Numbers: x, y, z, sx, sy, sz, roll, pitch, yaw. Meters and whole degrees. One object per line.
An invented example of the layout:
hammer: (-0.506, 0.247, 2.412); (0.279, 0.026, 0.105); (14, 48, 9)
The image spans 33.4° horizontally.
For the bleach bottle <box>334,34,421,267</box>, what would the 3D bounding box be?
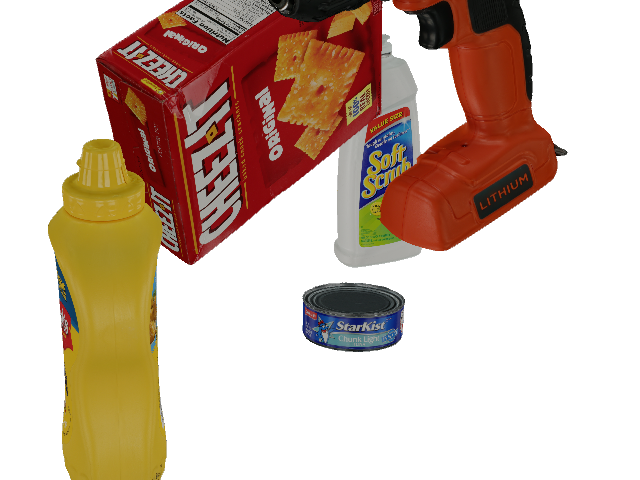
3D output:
bleach bottle: (0.060, -0.100, 1.182); (0.102, 0.251, 0.068); (-10, 24, -13)

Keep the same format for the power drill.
power drill: (0.058, -0.091, 0.529); (0.184, 0.187, 0.057); (-30, 40, -27)

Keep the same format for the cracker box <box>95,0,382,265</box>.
cracker box: (-0.045, -0.107, 0.762); (0.072, 0.164, 0.213); (34, 58, 26)

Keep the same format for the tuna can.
tuna can: (0.027, 0.064, 0.895); (0.086, 0.034, 0.086); (2, 15, -1)

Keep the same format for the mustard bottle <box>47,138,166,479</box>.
mustard bottle: (-0.112, 0.038, 0.567); (0.058, 0.192, 0.096); (-3, 27, -12)
